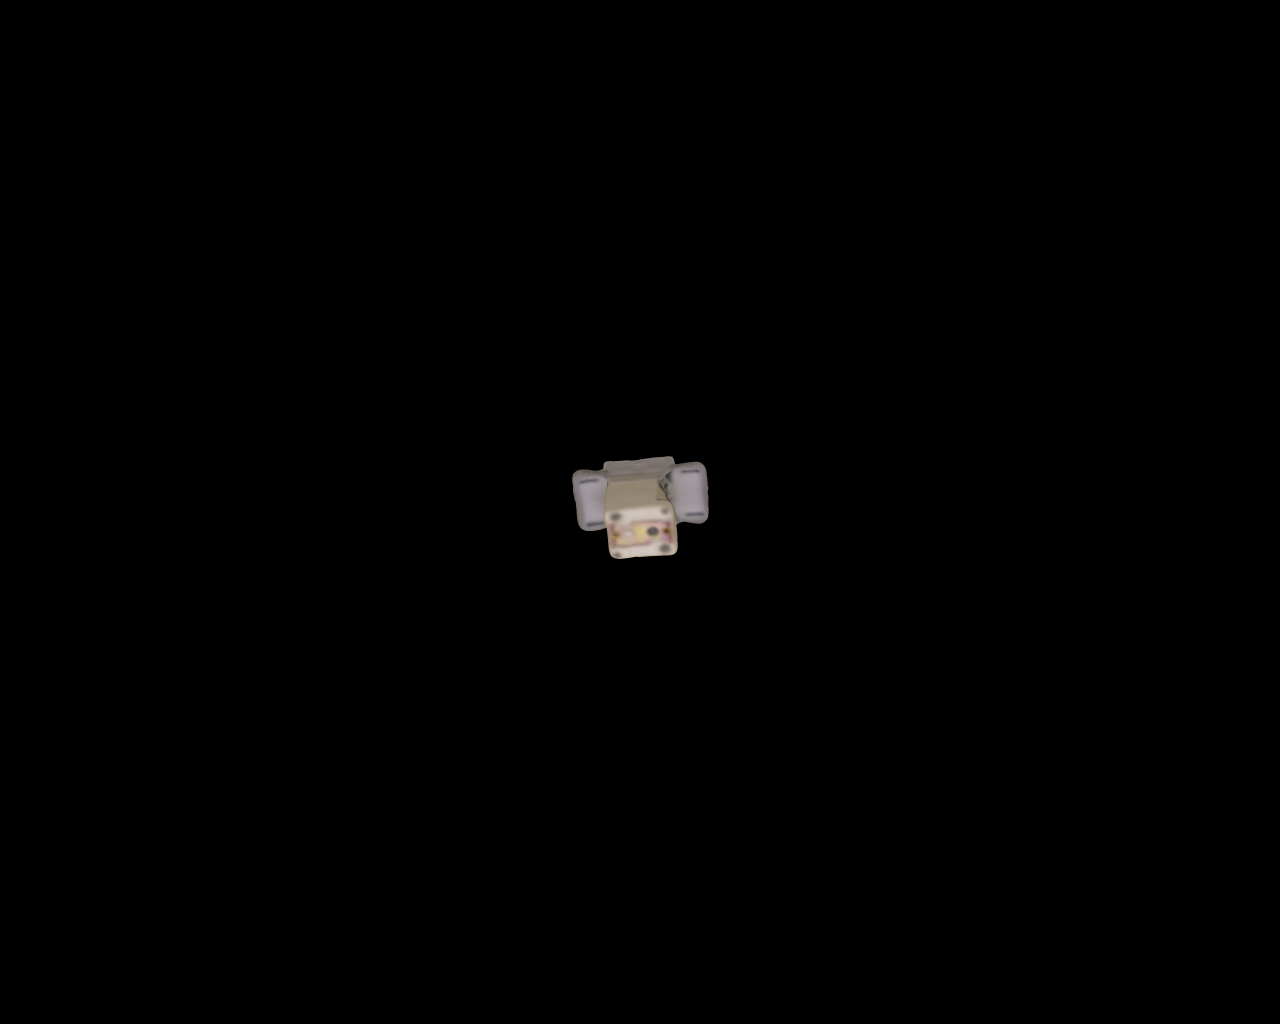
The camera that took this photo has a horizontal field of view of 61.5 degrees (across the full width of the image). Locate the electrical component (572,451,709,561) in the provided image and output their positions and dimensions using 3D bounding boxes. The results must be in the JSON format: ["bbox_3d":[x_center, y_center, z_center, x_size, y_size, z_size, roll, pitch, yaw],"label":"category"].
[{"bbox_3d":[0.001,-0.003,0.650,0.081,0.042,0.064,-5,31,3],"label":"electrical component"}]
